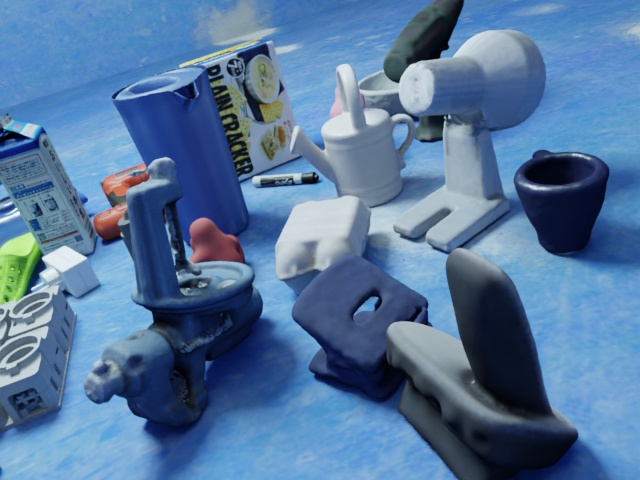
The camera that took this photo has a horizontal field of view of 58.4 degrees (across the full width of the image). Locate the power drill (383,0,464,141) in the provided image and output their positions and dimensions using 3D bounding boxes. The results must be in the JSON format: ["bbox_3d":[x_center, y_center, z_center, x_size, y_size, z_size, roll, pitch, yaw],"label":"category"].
[{"bbox_3d":[0.192,-0.286,0.968,0.075,0.209,0.230,9,37,37],"label":"power drill"}]

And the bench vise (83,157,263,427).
[{"bbox_3d":[-0.135,0.048,0.532,0.121,0.220,0.207,-8,30,15],"label":"bench vise"}]

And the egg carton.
[{"bbox_3d":[0.006,0.002,0.698,0.107,0.069,0.150,-7,30,16],"label":"egg carton"}]

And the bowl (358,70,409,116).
[{"bbox_3d":[0.155,-0.283,1.118,0.167,0.075,0.167,-12,29,7],"label":"bowl"}]

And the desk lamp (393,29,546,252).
[{"bbox_3d":[0.176,-0.129,0.695,0.204,0.214,0.117,-33,33,-28],"label":"desk lamp"}]

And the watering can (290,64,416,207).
[{"bbox_3d":[0.046,-0.149,0.815,0.173,0.194,0.100,-26,30,-17],"label":"watering can"}]

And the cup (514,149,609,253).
[{"bbox_3d":[0.258,-0.042,0.624,0.091,0.095,0.117,-13,29,6],"label":"cup"}]

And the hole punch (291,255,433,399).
[{"bbox_3d":[0.043,0.074,0.532,0.100,0.091,0.109,10,38,39],"label":"hole punch"}]

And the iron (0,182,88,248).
[{"bbox_3d":[-0.560,-0.060,1.013,0.259,0.142,0.118,-31,32,-26],"label":"iron"}]

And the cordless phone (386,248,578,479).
[{"bbox_3d":[0.103,0.071,0.411,0.094,0.185,0.147,-27,31,-20],"label":"cordless phone"}]

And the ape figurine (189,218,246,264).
[{"bbox_3d":[-0.137,0.012,0.729,0.078,0.092,0.076,-28,31,-20],"label":"ape figurine"}]

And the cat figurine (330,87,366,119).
[{"bbox_3d":[0.058,-0.216,1.005,0.067,0.118,0.128,0,33,26],"label":"cat figurine"}]
